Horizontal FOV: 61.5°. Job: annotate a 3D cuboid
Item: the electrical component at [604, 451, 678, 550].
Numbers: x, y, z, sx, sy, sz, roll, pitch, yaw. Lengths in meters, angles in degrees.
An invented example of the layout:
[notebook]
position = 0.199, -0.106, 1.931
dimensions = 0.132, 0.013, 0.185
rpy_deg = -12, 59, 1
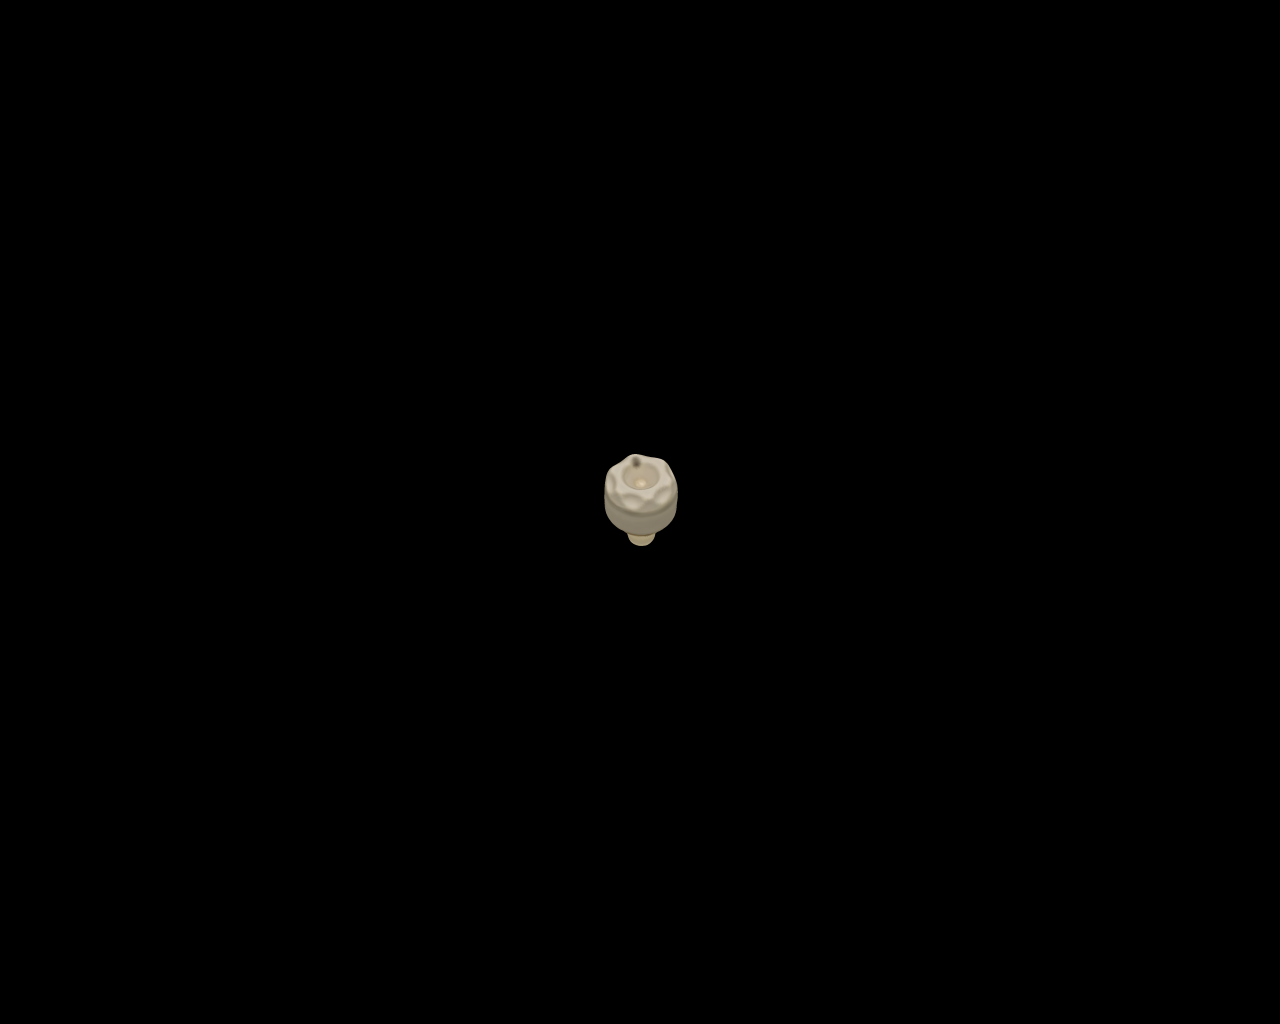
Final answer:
[electrical component]
position = 0.001, -0.003, 0.650
dimensions = 0.043, 0.043, 0.062
rpy_deg = 0, -40, 0
